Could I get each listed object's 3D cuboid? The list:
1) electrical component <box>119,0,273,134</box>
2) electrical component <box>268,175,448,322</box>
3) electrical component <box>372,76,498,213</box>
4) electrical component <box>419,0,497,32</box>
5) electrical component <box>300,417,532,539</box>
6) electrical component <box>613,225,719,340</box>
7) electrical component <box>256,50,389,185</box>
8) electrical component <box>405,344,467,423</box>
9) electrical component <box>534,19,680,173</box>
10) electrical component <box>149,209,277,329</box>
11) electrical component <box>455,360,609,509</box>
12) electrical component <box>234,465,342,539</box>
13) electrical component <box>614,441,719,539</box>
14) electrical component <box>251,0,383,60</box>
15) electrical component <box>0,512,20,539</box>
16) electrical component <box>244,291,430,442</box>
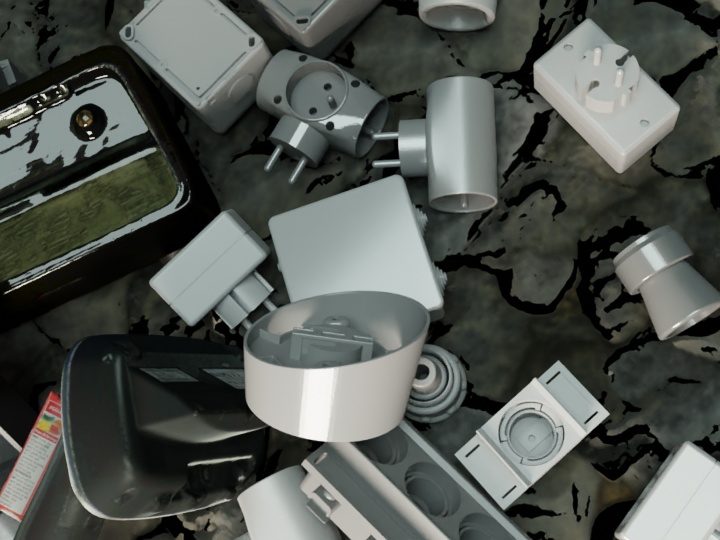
[{"bbox_3d":[-0.109,-0.146,0.719,0.096,0.061,0.061,43,87,16],"label":"electrical component"},{"bbox_3d":[0.000,0.000,0.671,0.100,0.048,0.099,-19,74,5],"label":"electrical component"},{"bbox_3d":[0.047,-0.078,0.685,0.079,0.043,0.077,-2,76,9],"label":"electrical component"},{"bbox_3d":[0.065,-0.187,0.704,0.055,0.055,0.047,3,81,10],"label":"electrical component"},{"bbox_3d":[0.028,0.140,0.615,0.121,0.079,0.063,43,129,12],"label":"electrical component"},{"bbox_3d":[0.183,0.007,0.640,0.045,0.045,0.055,-31,73,1],"label":"electrical component"},{"bbox_3d":[-0.034,-0.094,0.702,0.077,0.044,0.079,28,83,15],"label":"electrical component"},{"bbox_3d":[0.039,0.065,0.642,0.048,0.062,0.048,-2,76,7],"label":"electrical component"},{"bbox_3d":[0.151,-0.114,0.659,0.047,0.075,0.083,-40,74,-1],"label":"electrical component"},{"bbox_3d":[-0.081,0.011,0.682,0.066,0.047,0.076,-43,94,3],"label":"electrical component"},{"bbox_3d":[0.100,0.097,0.623,0.081,0.064,0.042,-41,73,-2],"label":"electrical component"},{"bbox_3d":[-0.053,0.169,0.641,0.079,0.044,0.077,-30,73,2],"label":"electrical component"},{"bbox_3d":[0.195,0.146,0.604,0.077,0.047,0.065,36,84,15],"label":"electrical component"},{"bbox_3d":[-0.021,-0.195,0.715,0.062,0.061,0.096,43,86,16],"label":"electrical component"},{"bbox_3d":[-0.218,0.200,0.657,0.059,0.053,0.095,42,86,16],"label":"electrical component"},{"bbox_3d":[-0.015,0.049,0.590,0.099,0.099,0.064,12,112,12],"label":"electrical component"}]
